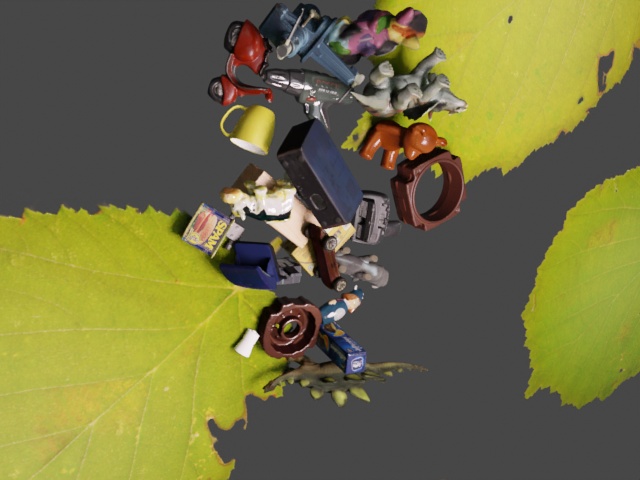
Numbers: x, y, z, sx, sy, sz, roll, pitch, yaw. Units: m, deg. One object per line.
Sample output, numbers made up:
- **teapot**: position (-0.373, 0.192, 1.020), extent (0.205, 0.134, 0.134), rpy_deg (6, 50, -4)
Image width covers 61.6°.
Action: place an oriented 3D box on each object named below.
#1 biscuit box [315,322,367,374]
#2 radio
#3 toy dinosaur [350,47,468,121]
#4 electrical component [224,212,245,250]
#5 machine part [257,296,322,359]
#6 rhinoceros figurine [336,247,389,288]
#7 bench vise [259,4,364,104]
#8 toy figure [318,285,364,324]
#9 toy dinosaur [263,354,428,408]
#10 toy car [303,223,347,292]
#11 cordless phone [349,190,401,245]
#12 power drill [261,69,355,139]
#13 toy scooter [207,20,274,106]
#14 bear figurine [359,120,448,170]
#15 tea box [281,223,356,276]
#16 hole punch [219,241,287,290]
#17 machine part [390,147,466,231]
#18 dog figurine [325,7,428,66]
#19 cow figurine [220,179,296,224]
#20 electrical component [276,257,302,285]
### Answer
- **biscuit box**: position (0.048, 0.281, 1.431), extent (0.059, 0.203, 0.062), rpy_deg (-2, 107, -28)
- **radio**: position (0.004, -0.142, 1.200), extent (0.229, 0.073, 0.131), rpy_deg (55, 40, -27)
- **toy dinosaur**: position (0.184, -0.345, 1.279), extent (0.405, 0.192, 0.131), rpy_deg (-16, 75, -30)
- **electrical component**: position (-0.212, -0.025, 1.278), extent (0.063, 0.021, 0.094), rpy_deg (33, 88, -35)
- **machine part**: position (-0.082, 0.231, 1.427), extent (0.179, 0.056, 0.179), rpy_deg (-11, 113, -26)
- **rhinoceros figurine**: position (0.105, 0.080, 1.452), extent (0.190, 0.112, 0.073), rpy_deg (19, 69, -21)
- **bench vise**: position (-0.004, -0.407, 1.140), extent (0.240, 0.224, 0.129), rpy_deg (38, 119, -15)
- **toy figure**: position (0.063, 0.183, 1.495), extent (0.154, 0.058, 0.064), rpy_deg (-26, 157, -22)
- **toy dinosaur**: position (0.070, 0.368, 1.480), extent (0.471, 0.199, 0.105), rpy_deg (-7, 114, -26)
- **toy car**: position (0.016, 0.040, 1.297), extent (0.053, 0.089, 0.201), rpy_deg (-32, 132, -22)
- **cordless phone**: position (0.167, -0.061, 1.465), extent (0.184, 0.089, 0.146), rpy_deg (-5, 110, -41)
- **power drill**: position (-0.031, -0.293, 1.260), extent (0.232, 0.086, 0.207), rpy_deg (-8, 105, -28)
- **toy scooter**: position (-0.150, -0.362, 1.141), extent (0.135, 0.075, 0.183), rpy_deg (21, 102, -3)
- **bear figurine**: position (0.209, -0.234, 1.342), extent (0.120, 0.196, 0.132), rpy_deg (19, 98, -37)
- **tea box**: position (-0.003, -0.004, 1.379), extent (0.169, 0.068, 0.098), rpy_deg (-43, 123, -9)
- **hole punch**: position (-0.161, 0.074, 1.258), extent (0.092, 0.142, 0.115), rpy_deg (-61, 145, -50)
- **machine part**: position (0.307, -0.142, 1.500), extent (0.201, 0.087, 0.200), rpy_deg (-28, 119, -21)
- **dog figurine**: position (0.131, -0.459, 1.203), extent (0.191, 0.219, 0.108), rpy_deg (-25, 115, -22)
- **cow figurine**: position (-0.137, -0.077, 1.167), extent (0.167, 0.068, 0.098), rpy_deg (-7, 118, -27)
- **electrical component**: position (-0.084, 0.082, 1.332), extent (0.075, 0.119, 0.047), rpy_deg (-5, 111, -31)
